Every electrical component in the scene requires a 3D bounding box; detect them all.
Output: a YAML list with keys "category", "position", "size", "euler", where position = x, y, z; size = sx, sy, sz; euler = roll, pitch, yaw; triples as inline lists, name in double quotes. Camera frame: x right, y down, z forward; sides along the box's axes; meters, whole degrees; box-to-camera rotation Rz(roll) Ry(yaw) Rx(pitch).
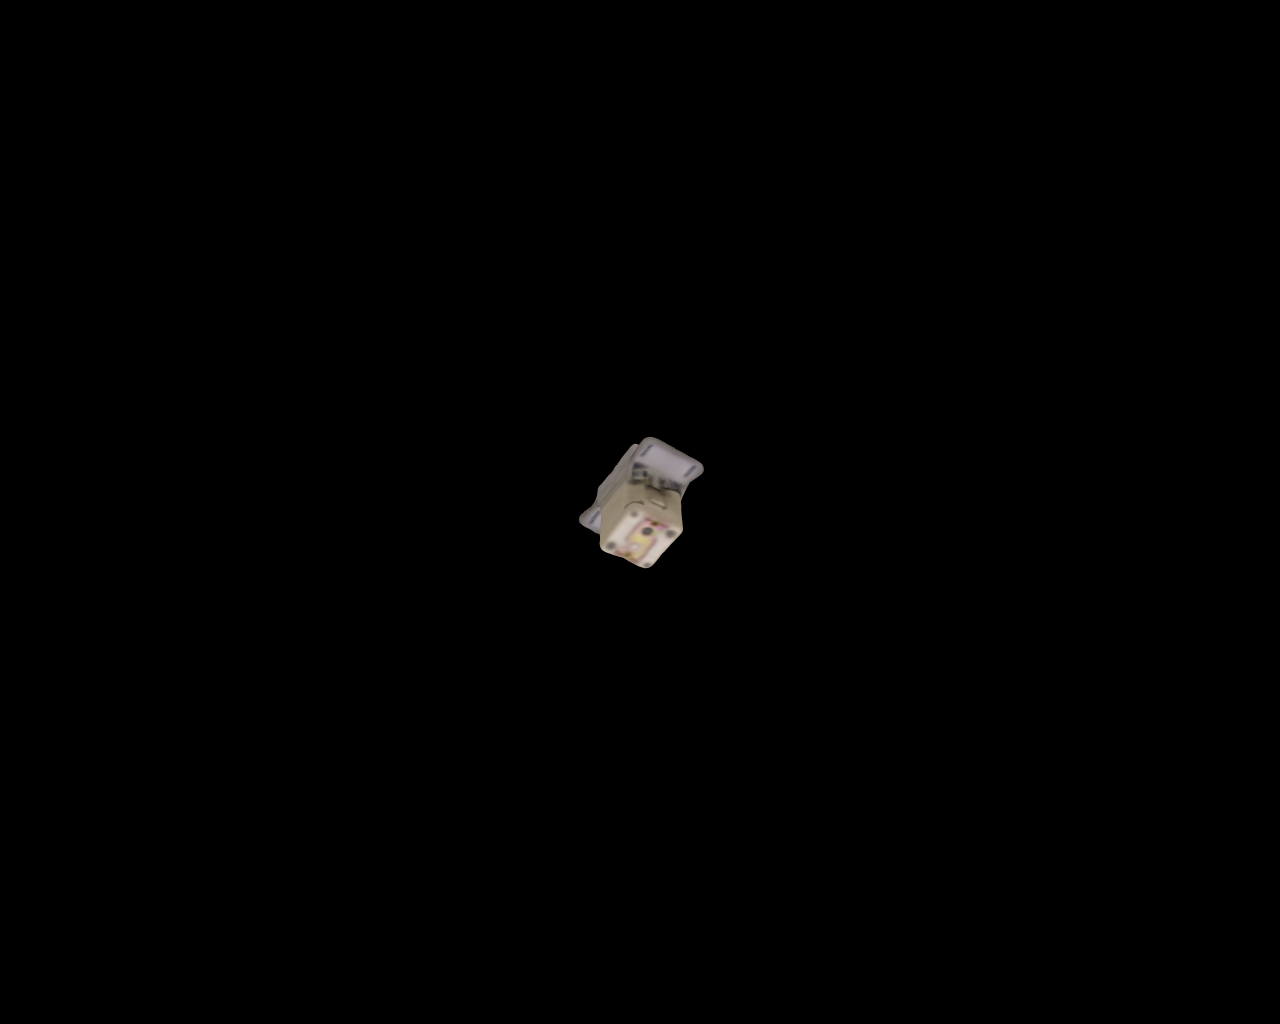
- category: "electrical component"
  position: [0.001, -0.003, 0.650]
  size: [0.042, 0.064, 0.081]
  euler: [25, -54, -20]
